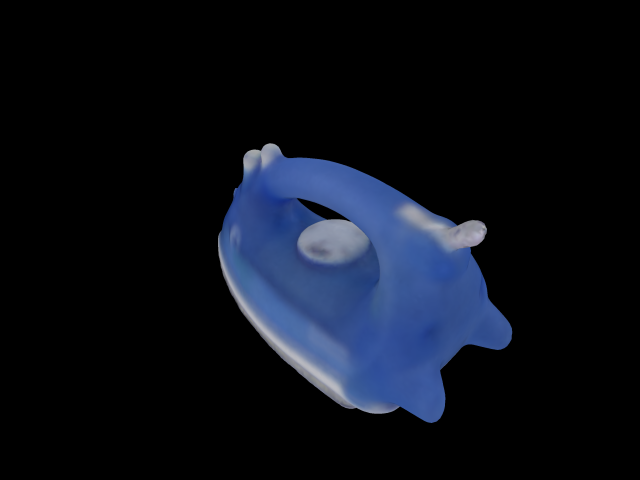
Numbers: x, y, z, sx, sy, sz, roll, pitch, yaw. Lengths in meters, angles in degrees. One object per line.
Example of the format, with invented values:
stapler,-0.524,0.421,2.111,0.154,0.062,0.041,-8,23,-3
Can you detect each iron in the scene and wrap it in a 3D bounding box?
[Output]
iron,0.004,0.001,0.400,0.257,0.141,0.119,30,46,33
